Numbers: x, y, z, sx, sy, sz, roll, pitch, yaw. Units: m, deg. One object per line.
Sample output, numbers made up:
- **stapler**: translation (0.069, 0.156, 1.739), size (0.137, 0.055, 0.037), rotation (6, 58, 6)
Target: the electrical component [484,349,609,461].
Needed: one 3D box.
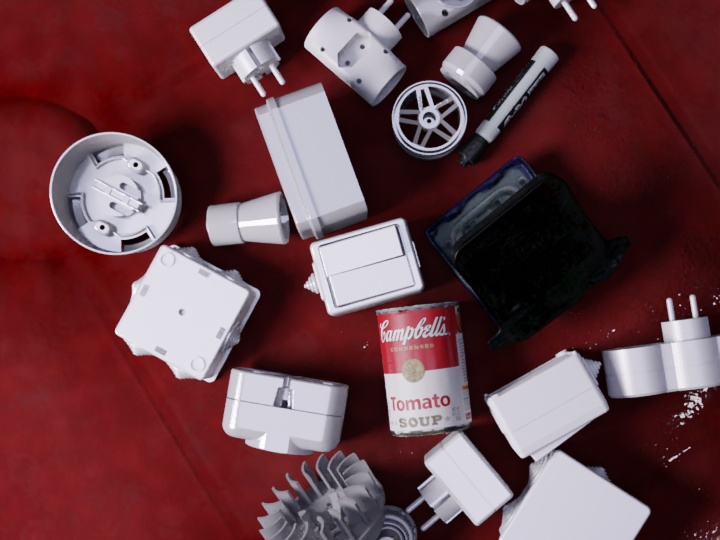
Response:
- **electrical component**: translation (0.156, 0.106, 0.865), size (0.096, 0.061, 0.061), rotation (-29, 86, 1)

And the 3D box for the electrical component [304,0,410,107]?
- **electrical component**: translation (0.008, -0.191, 0.898), size (0.077, 0.043, 0.079), rotation (42, 88, 4)

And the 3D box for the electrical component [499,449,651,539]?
- **electrical component**: translation (0.170, 0.202, 0.865), size (0.100, 0.048, 0.099), rotation (32, 89, 4)

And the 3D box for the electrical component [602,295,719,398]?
- **electrical component**: translation (0.265, 0.057, 0.867), size (0.138, 0.052, 0.073), rotation (-8, 86, 2)

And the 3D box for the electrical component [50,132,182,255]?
- **electrical component**: translation (-0.198, -0.061, 0.890), size (0.099, 0.064, 0.099), rotation (0, 87, 3)

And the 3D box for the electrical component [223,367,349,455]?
- **electrical component**: translation (-0.061, 0.116, 0.878), size (0.095, 0.053, 0.059), rotation (9, 87, 3)

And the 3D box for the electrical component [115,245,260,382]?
- **electrical component**: translation (-0.143, 0.035, 0.890), size (0.100, 0.048, 0.099), rotation (28, 88, 3)

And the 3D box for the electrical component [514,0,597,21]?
- **electrical component**: translation (0.166, -0.245, 0.893), size (0.077, 0.044, 0.079), rotation (-33, 85, 1)

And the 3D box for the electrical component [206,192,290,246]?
- **electrical component**: translation (-0.095, -0.040, 0.896), size (0.065, 0.044, 0.044), rotation (-6, 86, 7)

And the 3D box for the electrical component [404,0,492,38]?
- **electrical component**: translation (0.070, -0.248, 0.898), size (0.077, 0.044, 0.079), rotation (-31, 86, 1)

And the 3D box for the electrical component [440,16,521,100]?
- **electrical component**: translation (0.100, -0.176, 0.893), size (0.045, 0.045, 0.055), rotation (39, 89, 4)

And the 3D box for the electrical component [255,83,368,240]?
- **electrical component**: translation (-0.039, -0.086, 0.878), size (0.057, 0.078, 0.113), rotation (-20, 86, -1)

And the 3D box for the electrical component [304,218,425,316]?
- **electrical component**: translation (0.000, 0.000, 0.879), size (0.096, 0.061, 0.061), rotation (-16, 86, 2)

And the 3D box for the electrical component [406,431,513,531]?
- **electrical component**: translation (0.073, 0.179, 0.872), size (0.077, 0.047, 0.065), rotation (-40, 86, 0)

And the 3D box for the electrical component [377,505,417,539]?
- **electrical component**: translation (0.022, 0.217, 0.864), size (0.048, 0.062, 0.048), rotation (0, 87, 3)

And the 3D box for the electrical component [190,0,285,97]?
- **electrical component**: translation (-0.092, -0.182, 0.901), size (0.066, 0.047, 0.076), rotation (-32, 86, 0)
